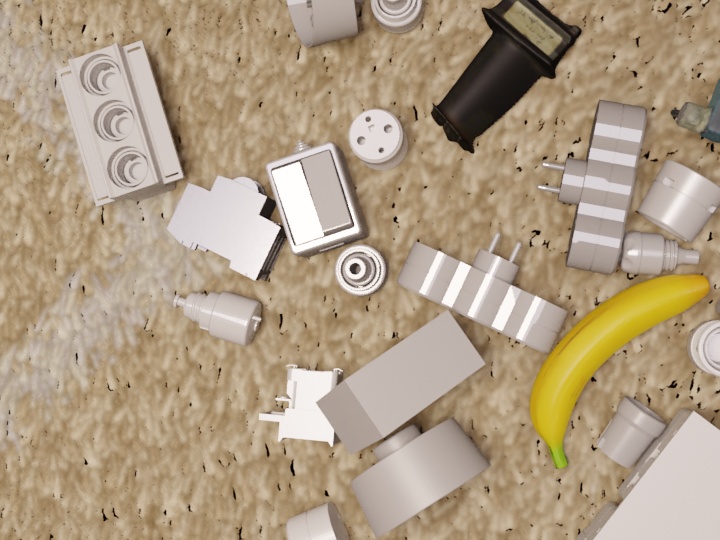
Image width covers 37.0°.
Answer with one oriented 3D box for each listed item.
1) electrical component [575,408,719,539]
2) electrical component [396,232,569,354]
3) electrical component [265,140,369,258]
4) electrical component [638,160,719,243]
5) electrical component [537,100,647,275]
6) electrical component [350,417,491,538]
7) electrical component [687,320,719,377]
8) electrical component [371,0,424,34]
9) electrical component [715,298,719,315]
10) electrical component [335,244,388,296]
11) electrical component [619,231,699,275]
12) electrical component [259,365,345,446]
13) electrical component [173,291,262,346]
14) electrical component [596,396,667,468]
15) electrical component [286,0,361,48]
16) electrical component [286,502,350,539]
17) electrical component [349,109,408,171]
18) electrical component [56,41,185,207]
[{"bbox_3d":[0.245,0.214,0.850,0.105,0.060,0.186,38,93,7],"label":"electrical component"},{"bbox_3d":[0.107,0.006,0.879,0.138,0.052,0.073,25,91,7],"label":"electrical component"},{"bbox_3d":[-0.038,-0.064,0.895,0.062,0.061,0.096,-18,86,6],"label":"electrical component"},{"bbox_3d":[0.257,-0.054,0.862,0.055,0.055,0.047,32,96,7],"label":"electrical component"},{"bbox_3d":[0.182,-0.070,0.872,0.074,0.052,0.138,11,90,7],"label":"electrical component"},{"bbox_3d":[0.043,0.159,0.857,0.108,0.108,0.060,-34,78,5],"label":"electrical component"},{"bbox_3d":[0.286,0.062,0.852,0.045,0.055,0.045,0,88,7],"label":"electrical component"},{"bbox_3d":[0.030,-0.222,0.891,0.043,0.062,0.043,0,88,7],"label":"electrical component"},{"bbox_3d":[0.334,0.031,0.847,0.089,0.056,0.050,26,92,7],"label":"electrical component"},{"bbox_3d":[0.000,0.000,0.888,0.043,0.062,0.043,0,88,7],"label":"electrical component"},{"bbox_3d":[0.243,-0.012,0.871,0.061,0.035,0.035,5,89,6],"label":"electrical component"},{"bbox_3d":[-0.040,0.112,0.900,0.081,0.042,0.063,4,85,7],"label":"electrical component"},{"bbox_3d":[-0.120,0.037,0.913,0.078,0.040,0.040,17,90,8],"label":"electrical component"},{"bbox_3d":[0.218,0.131,0.867,0.040,0.040,0.046,34,100,7],"label":"electrical component"},{"bbox_3d":[-0.033,-0.235,0.885,0.064,0.099,0.099,-8,87,1],"label":"electrical component"},{"bbox_3d":[-0.001,0.256,0.884,0.074,0.052,0.138,-23,86,6],"label":"electrical component"},{"bbox_3d":[0.015,-0.108,0.893,0.045,0.055,0.045,0,88,7],"label":"electrical component"},{"bbox_3d":[-0.200,-0.122,0.917,0.079,0.063,0.121,-18,86,6],"label":"electrical component"}]
